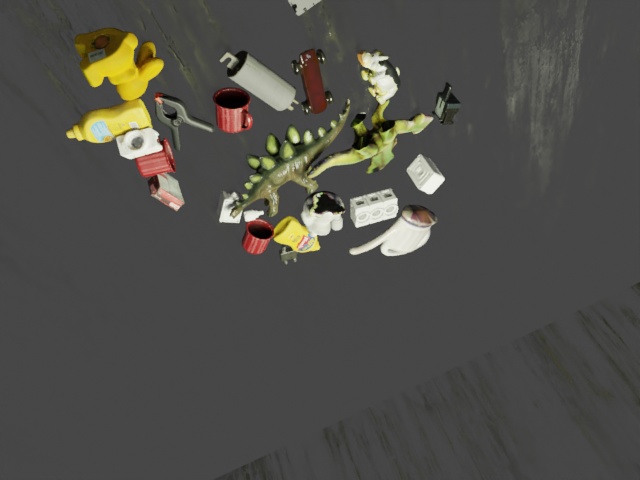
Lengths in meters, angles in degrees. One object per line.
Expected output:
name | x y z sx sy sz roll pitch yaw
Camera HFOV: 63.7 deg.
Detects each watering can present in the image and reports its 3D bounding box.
watering can | 0.281 -0.022 1.847 0.106 0.348 0.219 57 -46 35

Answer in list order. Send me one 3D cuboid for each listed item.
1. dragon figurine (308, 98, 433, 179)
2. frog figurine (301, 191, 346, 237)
dragon figurine | 0.158 -0.267 1.535 0.124 0.410 0.239 55 2 31
frog figurine | 0.005 -0.084 1.675 0.124 0.138 0.156 59 -20 16
